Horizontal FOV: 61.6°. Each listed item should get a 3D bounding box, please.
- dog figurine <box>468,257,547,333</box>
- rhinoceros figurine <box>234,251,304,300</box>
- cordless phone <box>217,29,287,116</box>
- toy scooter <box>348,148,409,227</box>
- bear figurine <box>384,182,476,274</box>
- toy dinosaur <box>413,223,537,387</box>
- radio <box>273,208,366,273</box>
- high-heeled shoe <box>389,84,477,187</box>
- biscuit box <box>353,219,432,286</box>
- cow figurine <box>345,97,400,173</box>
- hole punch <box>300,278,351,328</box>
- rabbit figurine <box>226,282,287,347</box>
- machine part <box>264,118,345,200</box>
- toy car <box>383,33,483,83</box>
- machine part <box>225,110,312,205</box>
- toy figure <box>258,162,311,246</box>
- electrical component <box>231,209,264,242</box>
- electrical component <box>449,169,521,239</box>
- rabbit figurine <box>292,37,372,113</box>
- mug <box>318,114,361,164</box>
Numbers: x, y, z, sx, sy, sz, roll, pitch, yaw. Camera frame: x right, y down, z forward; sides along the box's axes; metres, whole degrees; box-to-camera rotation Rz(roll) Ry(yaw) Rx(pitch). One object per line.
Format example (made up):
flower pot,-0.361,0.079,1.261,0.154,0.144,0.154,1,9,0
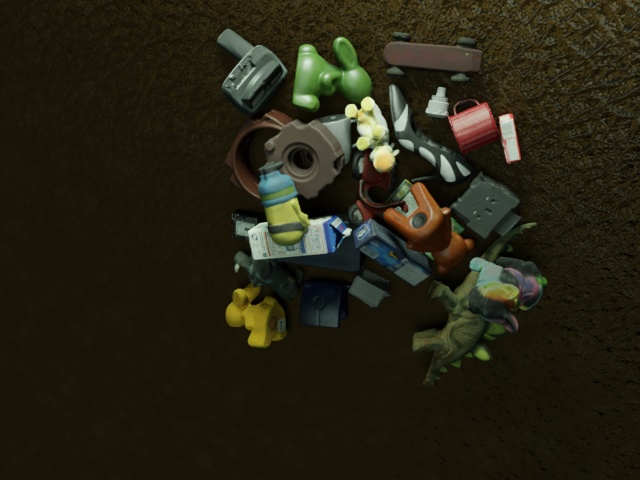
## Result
dog figurine,0.385,0.111,1.083,0.192,0.219,0.108,1,102,2
rhinoceros figurine,-0.134,0.082,1.393,0.190,0.073,0.112,32,120,7
cordless phone,-0.181,-0.384,1.207,0.184,0.088,0.146,39,87,11
toy scooter,0.136,-0.115,1.215,0.135,0.075,0.183,5,94,9
bear figurine,0.251,-0.018,1.189,0.120,0.195,0.132,-45,49,12
toy dinosaur,0.347,0.158,1.251,0.199,0.105,0.470,18,110,3
radio,-0.003,-0.004,1.316,0.230,0.073,0.131,8,111,13
high-heeled shoe,0.240,-0.227,1.151,0.145,0.086,0.248,-14,106,15
biscuit box,0.166,0.030,1.230,0.202,0.063,0.059,33,122,-29
cow figurine,0.121,-0.216,1.156,0.068,0.098,0.167,-24,77,22
hole punch,0.008,0.161,1.369,0.142,0.092,0.115,3,107,21
rabbit figurine,-0.189,0.199,1.435,0.173,0.122,0.162,3,109,37
machine part,-0.036,-0.175,1.175,0.180,0.056,0.179,6,112,14
toy car,0.231,-0.374,1.108,0.202,0.053,0.089,11,103,18
machine part,-0.109,-0.187,1.272,0.201,0.087,0.201,35,116,1
toy figure,-0.086,-0.074,1.150,0.089,0.082,0.180,-23,105,-6
electrical component,-0.166,-0.033,1.371,0.119,0.048,0.074,6,112,15
electrical component,0.369,-0.072,1.177,0.134,0.058,0.115,36,119,3
rabbit figurine,0.032,-0.353,1.166,0.170,0.121,0.159,8,106,-5
mug,0.044,-0.226,1.219,0.109,0.081,0.107,-15,115,-15
